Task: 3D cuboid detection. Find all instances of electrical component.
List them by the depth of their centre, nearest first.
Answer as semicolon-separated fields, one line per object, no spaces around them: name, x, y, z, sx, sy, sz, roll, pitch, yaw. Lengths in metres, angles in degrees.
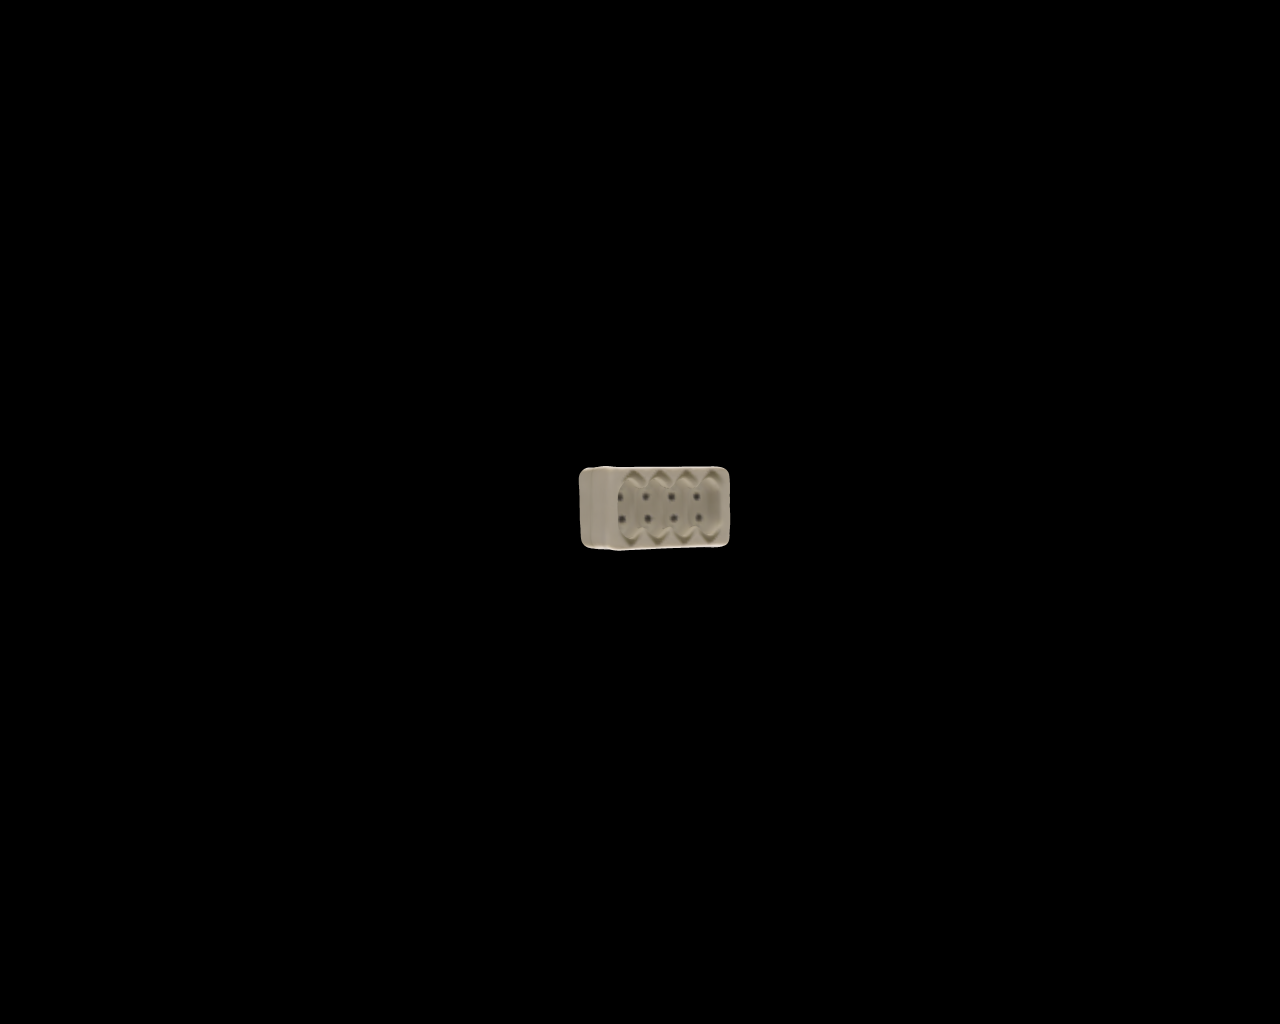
electrical component;0.001;-0.003;0.650;0.083;0.047;0.075;0;0;-28
